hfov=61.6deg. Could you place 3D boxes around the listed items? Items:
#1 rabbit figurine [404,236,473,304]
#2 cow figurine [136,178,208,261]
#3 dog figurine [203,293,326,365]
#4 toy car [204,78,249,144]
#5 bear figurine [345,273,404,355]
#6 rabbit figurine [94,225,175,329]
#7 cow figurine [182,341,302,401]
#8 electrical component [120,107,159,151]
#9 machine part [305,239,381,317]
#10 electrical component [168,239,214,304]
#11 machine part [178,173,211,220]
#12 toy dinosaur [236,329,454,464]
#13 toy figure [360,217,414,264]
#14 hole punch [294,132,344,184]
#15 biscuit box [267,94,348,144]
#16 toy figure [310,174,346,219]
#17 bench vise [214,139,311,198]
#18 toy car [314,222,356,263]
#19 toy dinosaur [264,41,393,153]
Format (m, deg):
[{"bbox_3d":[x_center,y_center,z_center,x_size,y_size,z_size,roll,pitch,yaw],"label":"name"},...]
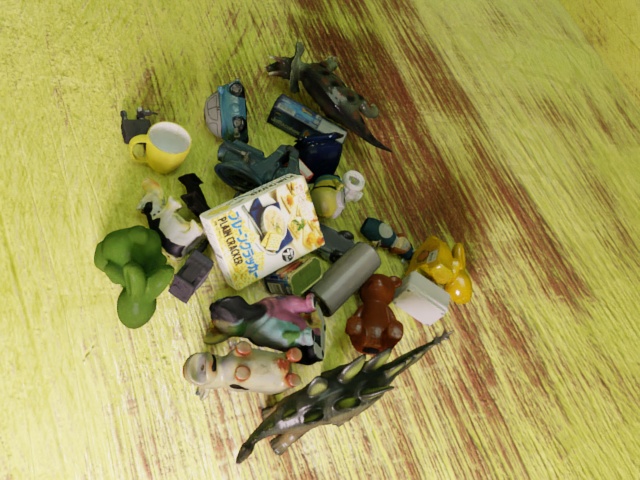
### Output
[{"bbox_3d":[0.303,0.081,1.305,0.173,0.122,0.162,41,39,-16],"label":"rabbit figurine"},{"bbox_3d":[-0.309,-0.041,1.065,0.167,0.068,0.098,45,89,6],"label":"cow figurine"},{"bbox_3d":[-0.107,0.166,1.023,0.219,0.191,0.108,-1,57,11],"label":"dog figurine"},{"bbox_3d":[-0.223,-0.295,1.272,0.103,0.109,0.161,-3,70,-3],"label":"toy car"},{"bbox_3d":[0.122,0.139,1.141,0.120,0.131,0.196,8,59,7],"label":"bear figurine"},{"bbox_3d":[-0.317,0.069,0.954,0.121,0.159,0.170,2,74,-38],"label":"rabbit figurine"},{"bbox_3d":[-0.142,0.229,0.940,0.195,0.127,0.085,11,55,-24],"label":"cow figurine"},{"bbox_3d":[-0.392,-0.245,1.173,0.078,0.045,0.102,1,59,-29],"label":"electrical component"},{"bbox_3d":[0.051,0.082,1.146,0.079,0.079,0.243,45,64,5],"label":"machine part"},{"bbox_3d":[-0.239,0.057,1.038,0.048,0.074,0.119,35,47,-2],"label":"electrical component"},{"bbox_3d":[-0.259,-0.090,1.114,0.084,0.039,0.139,46,11,-43],"label":"machine part"},{"bbox_3d":[0.053,0.271,0.970,0.471,0.198,0.105,-22,75,-35],"label":"toy dinosaur"},{"bbox_3d":[0.171,0.002,1.306,0.154,0.058,0.064,30,88,-9],"label":"toy figure"},{"bbox_3d":[-0.009,-0.199,1.309,0.142,0.116,0.092,-11,73,-33],"label":"hole punch"},{"bbox_3d":[-0.033,-0.293,1.387,0.203,0.062,0.059,28,51,-9],"label":"biscuit box"},{"bbox_3d":[0.015,-0.103,1.247,0.089,0.082,0.180,-13,24,4],"label":"toy figure"},{"bbox_3d":[-0.145,-0.106,1.165,0.223,0.129,0.240,29,72,-7],"label":"bench vise"},{"bbox_3d":[-0.003,-0.004,1.217,0.202,0.056,0.073,24,58,-11],"label":"toy car"},{"bbox_3d":[0.028,-0.375,1.403,0.405,0.131,0.192,45,32,14],"label":"toy dinosaur"}]
